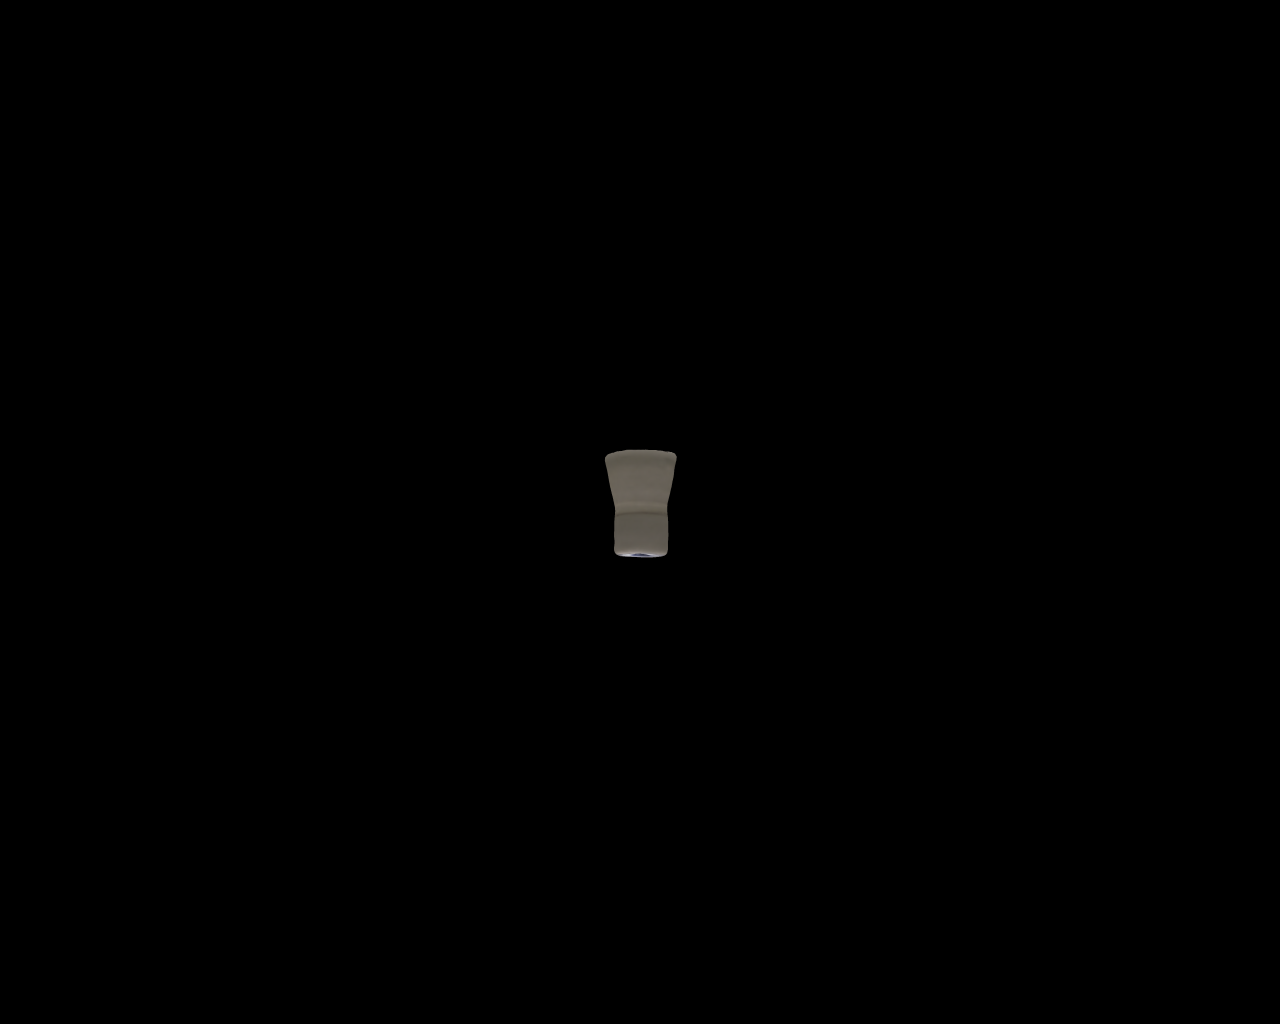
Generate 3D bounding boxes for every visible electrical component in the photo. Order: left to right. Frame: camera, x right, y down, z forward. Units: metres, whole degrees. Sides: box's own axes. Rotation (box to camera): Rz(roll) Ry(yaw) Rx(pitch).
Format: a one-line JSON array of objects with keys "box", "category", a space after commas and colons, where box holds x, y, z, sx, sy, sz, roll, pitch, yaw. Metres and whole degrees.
[{"box": [0.001, -0.003, 0.650, 0.044, 0.065, 0.044, 0, -7, 0], "category": "electrical component"}]
